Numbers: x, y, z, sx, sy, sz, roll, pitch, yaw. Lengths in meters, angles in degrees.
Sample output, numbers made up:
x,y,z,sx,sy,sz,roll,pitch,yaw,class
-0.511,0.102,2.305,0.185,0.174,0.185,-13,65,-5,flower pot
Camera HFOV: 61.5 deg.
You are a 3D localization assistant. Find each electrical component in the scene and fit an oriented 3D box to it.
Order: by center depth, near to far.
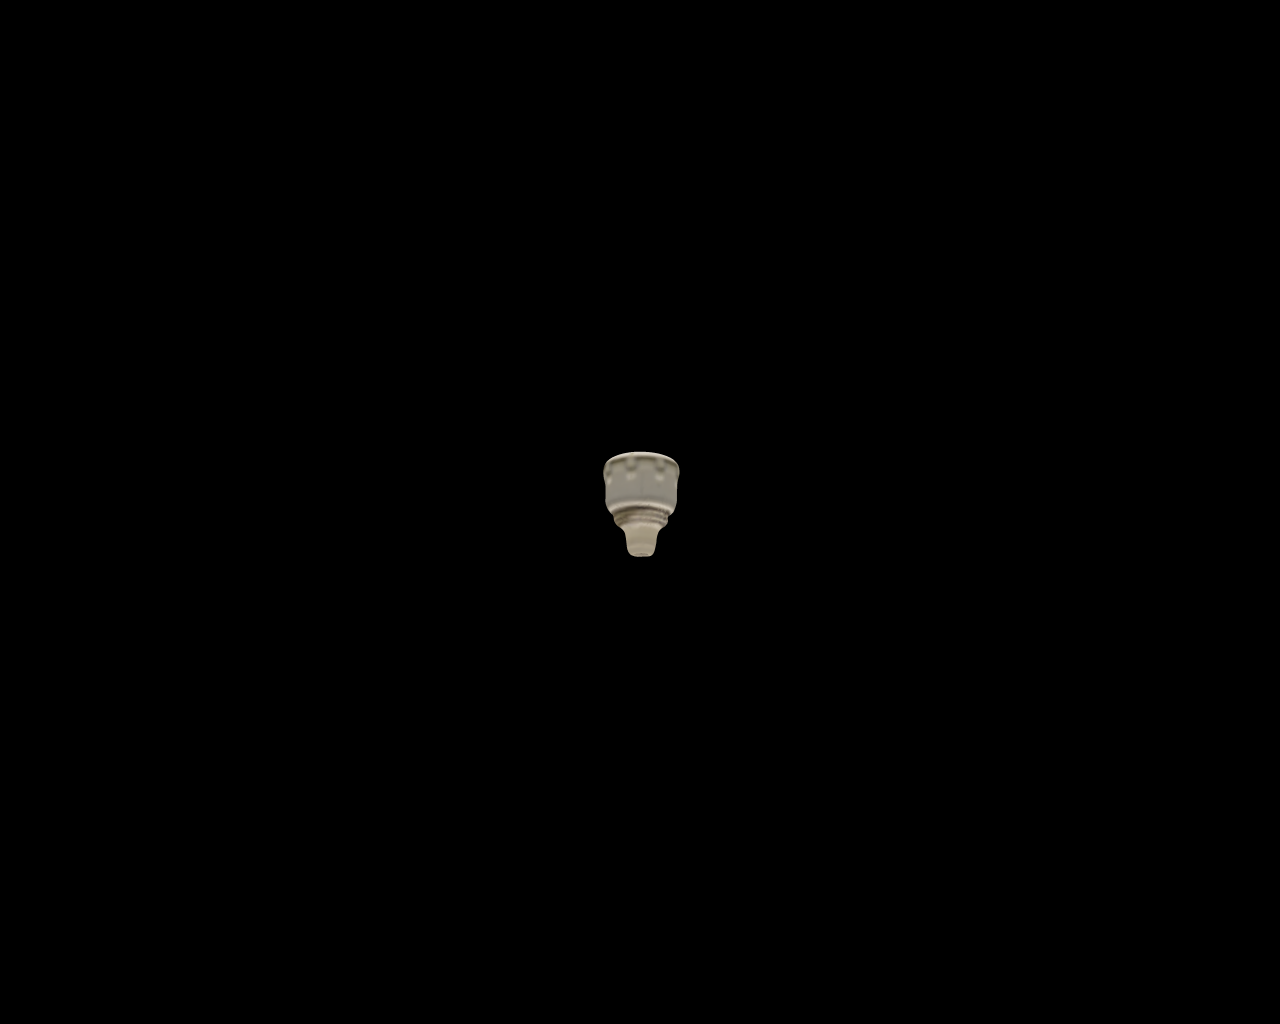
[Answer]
x,y,z,sx,sy,sz,roll,pitch,yaw,class
0.001,-0.003,0.650,0.048,0.062,0.048,0,-16,0,electrical component
